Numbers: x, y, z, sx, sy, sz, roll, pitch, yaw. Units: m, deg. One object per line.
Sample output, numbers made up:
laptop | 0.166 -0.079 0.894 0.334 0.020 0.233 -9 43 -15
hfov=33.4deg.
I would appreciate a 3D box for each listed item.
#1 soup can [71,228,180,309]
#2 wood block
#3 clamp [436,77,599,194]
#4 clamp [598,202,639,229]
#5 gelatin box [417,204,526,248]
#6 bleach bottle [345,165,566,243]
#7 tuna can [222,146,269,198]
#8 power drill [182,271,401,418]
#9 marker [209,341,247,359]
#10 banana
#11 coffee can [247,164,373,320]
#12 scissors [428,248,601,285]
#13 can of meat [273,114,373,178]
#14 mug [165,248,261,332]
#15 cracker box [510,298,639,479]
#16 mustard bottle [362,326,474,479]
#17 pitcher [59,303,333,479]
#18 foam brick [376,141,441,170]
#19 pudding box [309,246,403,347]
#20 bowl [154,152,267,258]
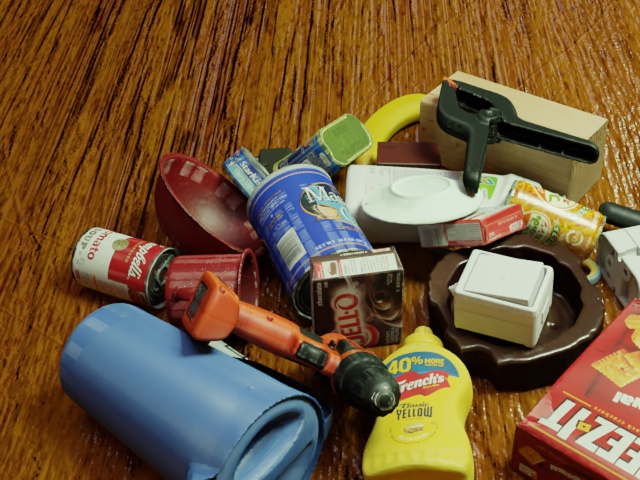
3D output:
soup can | -0.211 0.030 1.161 0.102 0.068 0.068 15 43 23
wood block | 0.231 -0.122 1.298 0.206 0.090 0.090 24 46 30
clamp | 0.185 -0.122 1.200 0.164 0.036 0.210 -19 41 -25
clamp | 0.395 -0.007 1.185 0.120 0.039 0.172 -18 42 -14
gelatin box | 0.160 -0.014 1.128 0.089 0.030 0.073 -3 12 45
bleach bottle | 0.154 -0.037 1.223 0.251 0.068 0.102 2 41 3
tuna can | -0.076 -0.068 1.255 0.034 0.086 0.086 -41 44 4
power drill | -0.027 0.097 0.966 0.187 0.057 0.185 27 -2 -16
marker | -0.065 0.133 1.061 0.121 0.020 0.020 29 49 33
banana | 0.095 -0.145 1.377 0.070 0.037 0.197 29 49 34
coffee can | -0.007 0.001 1.140 0.102 0.103 0.140 -16 48 -16
scissors | 0.220 0.024 1.177 0.202 0.016 0.096 29 49 33
can of meat | 0.005 -0.099 1.267 0.057 0.084 0.101 53 37 -2
mug | -0.113 0.056 1.094 0.081 0.093 0.117 -1 0 10
cracker box | 0.300 0.160 0.961 0.164 0.072 0.213 27 49 33
mustard bottle | 0.094 0.152 0.995 0.096 0.058 0.191 -8 37 14
pitcher | -0.116 0.148 0.973 0.243 0.149 0.145 26 76 35
foam brick | 0.106 -0.084 1.290 0.078 0.051 0.053 2 37 4
pudding box | 0.036 0.061 1.069 0.090 0.113 0.039 -8 42 -5
bowl | -0.130 -0.023 1.191 0.055 0.161 0.162 -46 37 18
